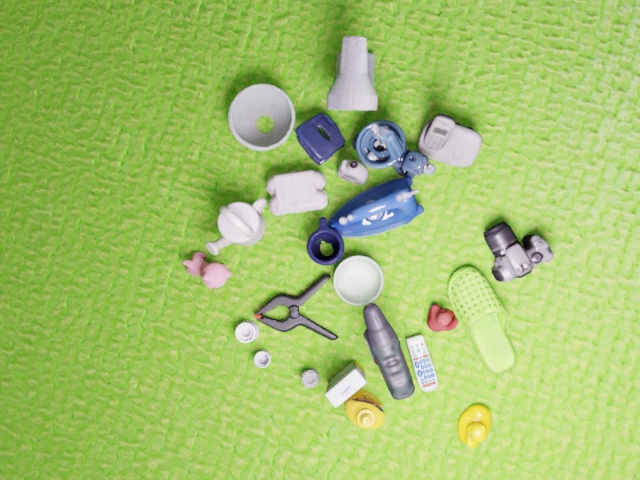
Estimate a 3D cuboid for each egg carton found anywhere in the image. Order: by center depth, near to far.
[{"bbox_3d":[-0.058,-0.120,1.430,0.150,0.069,0.107,-9,87,1],"label":"egg carton"}]

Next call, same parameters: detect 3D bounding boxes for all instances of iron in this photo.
[{"bbox_3d":[0.122,-0.069,1.385,0.258,0.141,0.119,-22,86,1],"label":"iron"}]

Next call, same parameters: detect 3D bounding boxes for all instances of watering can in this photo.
[{"bbox_3d":[-0.196,-0.034,1.367,0.101,0.194,0.173,23,88,3],"label":"watering can"}]

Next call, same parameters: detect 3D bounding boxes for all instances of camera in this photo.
[{"bbox_3d":[0.472,0.018,1.390,0.143,0.101,0.137,-29,86,0],"label":"camera"}]

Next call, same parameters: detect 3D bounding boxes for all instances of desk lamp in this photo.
[{"bbox_3d":[0.078,-0.384,1.367,0.118,0.213,0.203,2,87,2],"label":"desk lamp"}]

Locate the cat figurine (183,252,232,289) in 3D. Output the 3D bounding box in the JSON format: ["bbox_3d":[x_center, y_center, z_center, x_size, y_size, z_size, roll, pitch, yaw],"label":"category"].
[{"bbox_3d":[-0.276,0.077,1.402,0.127,0.118,0.067,25,88,3],"label":"cat figurine"}]

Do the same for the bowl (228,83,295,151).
[{"bbox_3d":[-0.142,-0.302,1.440,0.167,0.075,0.167,0,87,2],"label":"bowl"}]

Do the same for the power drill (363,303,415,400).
[{"bbox_3d":[0.150,0.250,1.334,0.075,0.208,0.230,-23,86,1],"label":"power drill"}]

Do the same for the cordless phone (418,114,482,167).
[{"bbox_3d":[0.317,-0.244,1.366,0.147,0.185,0.094,15,87,3],"label":"cordless phone"}]

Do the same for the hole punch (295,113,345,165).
[{"bbox_3d":[0.001,-0.258,1.424,0.101,0.091,0.108,-40,86,0],"label":"hole punch"}]

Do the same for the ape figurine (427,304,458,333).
[{"bbox_3d":[0.297,0.191,1.390,0.076,0.092,0.078,-32,86,0],"label":"ape figurine"}]

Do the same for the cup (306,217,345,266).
[{"bbox_3d":[0.013,0.005,1.408,0.091,0.095,0.118,-7,87,2],"label":"cup"}]

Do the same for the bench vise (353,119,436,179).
[{"bbox_3d":[0.180,-0.226,1.352,0.207,0.220,0.121,9,87,3],"label":"bench vise"}]

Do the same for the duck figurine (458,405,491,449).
[{"bbox_3d":[0.378,0.452,1.377,0.077,0.086,0.104,28,88,3],"label":"duck figurine"}]

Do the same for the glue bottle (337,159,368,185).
[{"bbox_3d":[0.079,-0.170,1.376,0.078,0.173,0.037,16,88,3],"label":"glue bottle"}]
